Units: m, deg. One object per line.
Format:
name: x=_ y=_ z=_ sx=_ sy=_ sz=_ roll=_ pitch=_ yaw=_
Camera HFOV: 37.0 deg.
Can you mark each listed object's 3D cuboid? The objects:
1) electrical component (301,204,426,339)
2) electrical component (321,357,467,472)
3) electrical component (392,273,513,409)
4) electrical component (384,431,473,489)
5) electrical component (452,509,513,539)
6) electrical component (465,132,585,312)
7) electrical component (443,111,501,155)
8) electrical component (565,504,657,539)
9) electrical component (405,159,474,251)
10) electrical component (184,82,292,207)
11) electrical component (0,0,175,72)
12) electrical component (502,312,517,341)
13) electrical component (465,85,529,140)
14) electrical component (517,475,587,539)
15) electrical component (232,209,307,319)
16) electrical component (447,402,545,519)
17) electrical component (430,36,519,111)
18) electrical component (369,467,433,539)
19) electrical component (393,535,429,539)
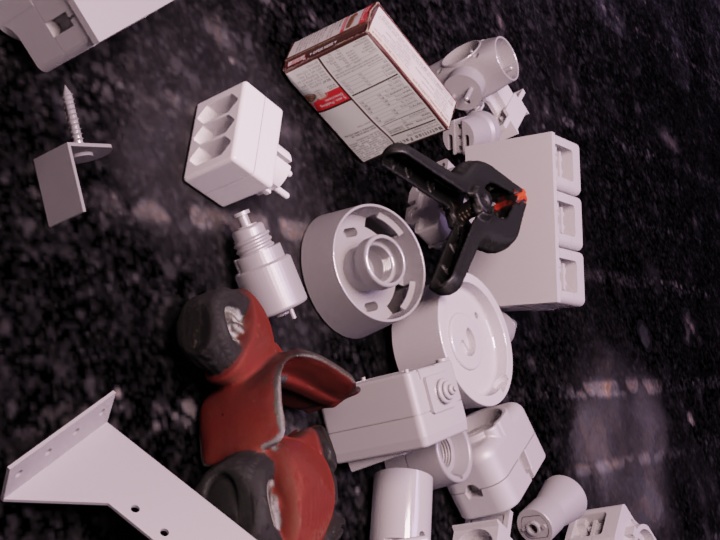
electrical component: x=0.000 y=0.000 z=0.809 sx=0.099 sy=0.064 sz=0.099 roll=14 pitch=68 yaw=-37
electrical component: x=0.029 y=0.101 z=0.752 sx=0.062 sy=0.096 sz=0.061 roll=-8 pitch=82 yaw=-56
electrical component: x=0.068 y=0.061 z=0.858 sx=0.108 sy=0.060 sz=0.108 roll=29 pitch=53 yaw=-46
electrical component: x=0.052 y=0.139 z=0.811 sx=0.055 sy=0.047 sz=0.055 roll=28 pitch=53 yaw=-46
electrical component: x=0.102 y=0.233 z=0.844 sx=0.063 sy=0.042 sz=0.081 roll=49 pitch=41 yaw=-33
electrical component: x=0.150 y=-0.040 z=0.974 sx=0.062 sy=0.089 sz=0.150 roll=9 pitch=78 yaw=-53
electrical component: x=0.105 y=-0.128 z=1.019 sx=0.046 sy=0.040 sz=0.040 roll=-21 pitch=92 yaw=-51
electrical component: x=0.223 y=0.296 z=0.966 sx=0.089 sy=0.062 sz=0.150 roll=57 pitch=37 yaw=-20
electrical component: x=0.079 y=-0.048 z=0.928 sx=0.057 sy=0.058 sz=0.078 roll=41 pitch=44 yaw=-33
electrical component: x=-0.073 y=-0.076 z=0.734 sx=0.077 sy=0.047 sz=0.065 roll=36 pitch=48 yaw=-41
electrical component: x=-0.191 y=-0.220 z=0.623 sx=0.186 sy=0.060 sz=0.105 roll=60 pitch=35 yaw=-17
electrical component: x=0.123 y=0.053 z=0.964 sx=0.061 sy=0.035 sz=0.035 roll=-10 pitch=83 yaw=-58
electrical component: x=0.130 y=-0.163 z=1.068 sx=0.063 sy=0.042 sz=0.081 roll=56 pitch=36 yaw=-19
electrical component: x=0.166 y=0.213 z=0.945 sx=0.065 sy=0.044 sz=0.044 roll=-24 pitch=95 yaw=-51
electrical component: x=-0.065 y=-0.002 z=0.718 sx=0.040 sy=0.040 sz=0.078 roll=-29 pitch=99 yaw=-56
electrical component: x=0.105 y=0.150 z=0.872 sx=0.059 sy=0.054 sz=0.095 roll=64 pitch=33 yaw=-8
electrical component: x=0.099 y=-0.174 z=0.997 sx=0.044 sy=0.077 sz=0.079 roll=55 pitch=37 yaw=-24
electrical component: x=0.029 y=0.185 z=0.759 sx=0.043 sy=0.043 sz=0.081 roll=35 pitch=49 yaw=-42
electrical component: x=0.012 y=0.196 z=0.677 sx=0.083 sy=0.076 sz=0.047 roll=-1 pitch=74 yaw=-27
